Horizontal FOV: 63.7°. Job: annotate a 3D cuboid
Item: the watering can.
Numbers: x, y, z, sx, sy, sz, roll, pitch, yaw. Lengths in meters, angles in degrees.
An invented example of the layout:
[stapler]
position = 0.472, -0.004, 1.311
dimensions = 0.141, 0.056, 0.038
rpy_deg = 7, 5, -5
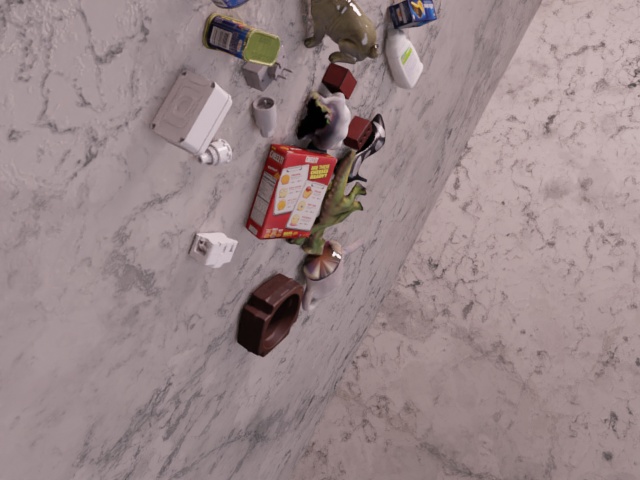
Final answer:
[watering can]
position = 0.041, 0.077, 1.698
dimensions = 0.353, 0.105, 0.219
rpy_deg = -53, 157, -26

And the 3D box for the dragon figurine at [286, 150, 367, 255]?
[dragon figurine]
position = 0.004, -0.072, 1.426
dimensions = 0.246, 0.123, 0.402
rpy_deg = -45, 160, -19

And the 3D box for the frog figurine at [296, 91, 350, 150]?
[frog figurine]
position = 0.035, -0.283, 1.238
dimensions = 0.160, 0.123, 0.137
rpy_deg = -5, 101, -53
